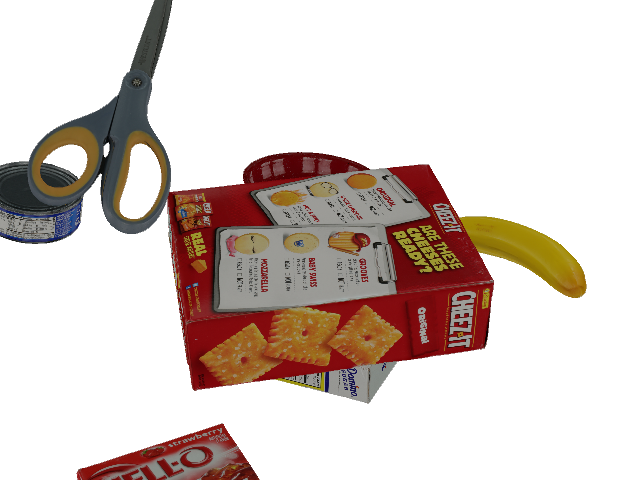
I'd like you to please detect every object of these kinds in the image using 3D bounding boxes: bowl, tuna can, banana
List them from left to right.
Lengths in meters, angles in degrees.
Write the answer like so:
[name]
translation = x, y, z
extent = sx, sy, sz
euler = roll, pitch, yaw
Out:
[tuna can]
translation = -0.249, -0.033, 0.925
extent = 0.086, 0.034, 0.086
euler = 9, 32, -6
[bowl]
translation = -0.011, -0.046, 1.224
extent = 0.162, 0.055, 0.162
euler = 5, 27, -3
[banana]
translation = 0.185, 0.011, 1.031
extent = 0.198, 0.037, 0.069
euler = 19, 48, 43

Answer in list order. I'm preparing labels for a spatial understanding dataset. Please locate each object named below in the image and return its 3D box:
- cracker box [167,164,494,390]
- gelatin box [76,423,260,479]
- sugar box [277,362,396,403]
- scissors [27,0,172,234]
[cracker box]
translation = 0.000, 0.022, 0.793
extent = 0.213, 0.072, 0.164
euler = -7, 36, -9
[gelatin box]
translation = -0.080, 0.140, 0.580
extent = 0.089, 0.030, 0.073
euler = -14, 27, -20
[sugar box]
translation = -0.018, 0.099, 1.037
extent = 0.176, 0.048, 0.093
euler = 9, 26, 21
[scissors]
translation = -0.138, -0.093, 0.689
extent = 0.096, 0.202, 0.016
euler = -1, -29, -11
